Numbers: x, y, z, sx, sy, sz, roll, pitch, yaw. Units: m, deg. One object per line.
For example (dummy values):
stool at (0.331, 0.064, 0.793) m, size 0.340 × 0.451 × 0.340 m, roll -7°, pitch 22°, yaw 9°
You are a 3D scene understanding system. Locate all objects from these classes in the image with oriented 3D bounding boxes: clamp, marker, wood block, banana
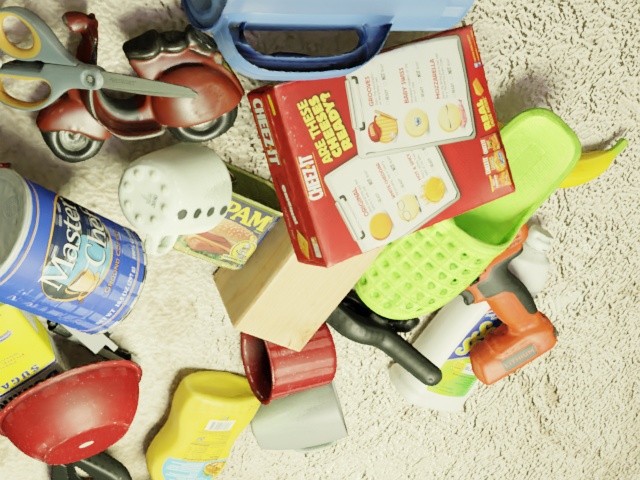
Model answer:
clamp at (0.060, 0.092, 1.199) m, size 0.171 × 0.120 × 0.039 m, roll 33°, pitch 104°, yaw -17°
clamp at (-0.237, 0.298, 1.226) m, size 0.165 × 0.036 × 0.210 m, roll -7°, pitch 129°, yaw 13°
marker at (-0.236, 0.108, 1.114) m, size 0.020 × 0.020 × 0.121 m, roll -43°, pitch 131°, yaw 12°
wood block at (-0.007, 0.001, 1.086) m, size 0.090 × 0.090 × 0.206 m, roll 23°, pitch 114°, yaw -36°
banana at (0.247, -0.092, 1.167) m, size 0.197 × 0.037 × 0.070 m, roll 4°, pitch 107°, yaw -28°

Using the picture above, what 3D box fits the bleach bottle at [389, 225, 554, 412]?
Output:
bleach bottle at (0.188, 0.088, 1.264) m, size 0.102 × 0.068 × 0.251 m, roll 17°, pitch 115°, yaw -34°

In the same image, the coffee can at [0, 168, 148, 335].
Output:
coffee can at (-0.229, 0.013, 0.895) m, size 0.103 × 0.103 × 0.140 m, roll -44°, pitch 142°, yaw 12°

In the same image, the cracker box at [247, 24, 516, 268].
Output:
cracker box at (0.058, -0.088, 0.966) m, size 0.213 × 0.072 × 0.164 m, roll -21°, pitch 101°, yaw -25°

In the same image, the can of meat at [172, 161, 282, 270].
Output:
can of meat at (-0.096, -0.025, 1.048) m, size 0.101 × 0.057 × 0.084 m, roll 23°, pitch 117°, yaw -35°

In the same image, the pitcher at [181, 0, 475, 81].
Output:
pitcher at (0.011, -0.224, 0.886) m, size 0.242 × 0.145 × 0.149 m, roll -2°, pitch 125°, yaw -27°

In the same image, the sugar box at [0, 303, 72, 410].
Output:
sugar box at (-0.312, 0.110, 1.040) m, size 0.093 × 0.048 × 0.176 m, roll -25°, pitch 143°, yaw -5°

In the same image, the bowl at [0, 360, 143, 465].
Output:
bowl at (-0.250, 0.187, 1.103) m, size 0.162 × 0.055 × 0.162 m, roll -23°, pitch 158°, yaw -10°

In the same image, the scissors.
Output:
scissors at (-0.193, -0.148, 0.855) m, size 0.202 × 0.016 × 0.096 m, roll -3°, pitch 113°, yaw 28°

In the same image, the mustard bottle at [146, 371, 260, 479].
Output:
mustard bottle at (-0.147, 0.239, 1.231) m, size 0.096 × 0.058 × 0.192 m, roll 8°, pitch 122°, yaw -36°

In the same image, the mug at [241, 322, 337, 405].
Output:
mug at (-0.035, 0.136, 1.183) m, size 0.081 × 0.093 × 0.117 m, roll -10°, pitch 135°, yaw -24°

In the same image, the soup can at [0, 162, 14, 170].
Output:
soup can at (-0.322, -0.037, 0.927) m, size 0.102 × 0.068 × 0.069 m, roll 3°, pitch 125°, yaw -26°

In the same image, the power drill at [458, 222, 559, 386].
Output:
power drill at (0.169, 0.073, 1.180) m, size 0.184 × 0.057 × 0.187 m, roll -30°, pitch 122°, yaw 3°
